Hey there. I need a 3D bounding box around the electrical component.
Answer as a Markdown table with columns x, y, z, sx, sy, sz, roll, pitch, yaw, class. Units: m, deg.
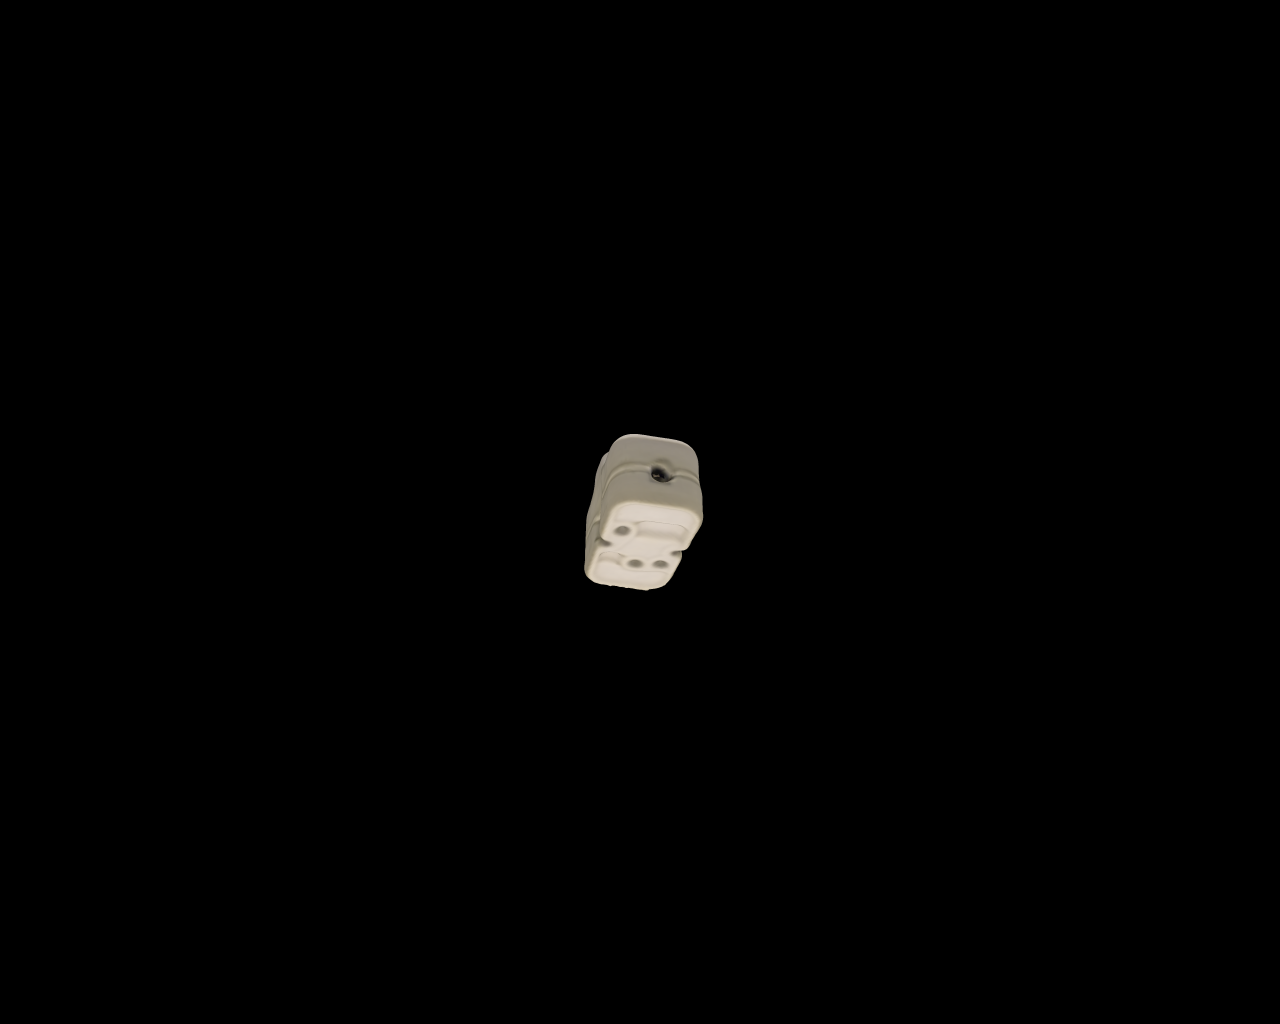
| x | y | z | sx | sy | sz | roll | pitch | yaw | class |
| --- | --- | --- | --- | --- | --- | --- | --- | --- | --- |
| 0.001 | -0.003 | 0.650 | 0.054 | 0.059 | 0.095 | 8 | -35 | -11 | electrical component |
